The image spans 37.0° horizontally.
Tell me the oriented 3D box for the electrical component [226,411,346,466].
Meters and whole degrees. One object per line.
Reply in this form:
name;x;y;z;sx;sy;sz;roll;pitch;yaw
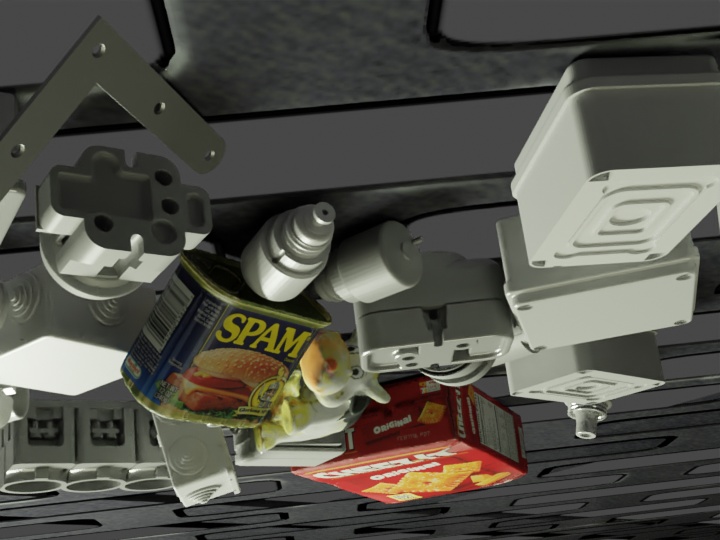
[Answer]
electrical component;-0.065;0.128;0.906;0.096;0.061;0.061;7;155;-32

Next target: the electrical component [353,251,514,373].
electrical component;0.044;0.026;0.680;0.095;0.059;0.053;-6;159;-2

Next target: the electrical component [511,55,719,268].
electrical component;0.124;-0.049;0.515;0.078;0.057;0.113;-4;159;-9

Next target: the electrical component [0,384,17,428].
electrical component;-0.255;0.068;0.681;0.058;0.078;0.057;-8;138;4

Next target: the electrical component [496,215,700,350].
electrical component;0.145;0.001;0.653;0.109;0.056;0.108;-12;158;11

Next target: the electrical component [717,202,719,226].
electrical component;0.234;-0.041;0.561;0.099;0.064;0.099;-6;159;-2

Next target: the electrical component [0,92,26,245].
electrical component;-0.193;-0.040;0.450;0.100;0.048;0.100;5;156;-28

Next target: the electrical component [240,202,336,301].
electrical component;-0.035;-0.013;0.581;0.040;0.040;0.078;4;153;-27

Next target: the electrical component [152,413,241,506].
electrical component;-0.133;0.135;0.855;0.048;0.099;0.099;-17;160;-9

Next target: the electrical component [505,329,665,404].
electrical component;0.169;0.062;0.817;0.113;0.057;0.078;12;153;-42

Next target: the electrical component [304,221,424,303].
electrical component;0.000;0.000;0.626;0.078;0.040;0.040;-22;154;34

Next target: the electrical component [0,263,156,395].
electrical component;-0.181;0.037;0.651;0.100;0.048;0.100;-21;155;33

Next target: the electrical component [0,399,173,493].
electrical component;-0.228;0.153;0.917;0.150;0.061;0.089;5;156;-29

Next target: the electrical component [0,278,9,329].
electrical component;-0.228;0.016;0.589;0.045;0.045;0.055;-20;156;30

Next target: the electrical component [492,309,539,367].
electrical component;0.110;0.041;0.762;0.081;0.043;0.043;-22;154;34

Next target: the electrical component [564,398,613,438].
electrical component;0.203;0.118;0.956;0.048;0.062;0.048;8;154;4

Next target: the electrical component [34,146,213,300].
electrical component;-0.119;-0.020;0.514;0.078;0.058;0.057;7;152;-33

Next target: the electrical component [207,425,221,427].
electrical component;-0.106;0.081;0.772;0.035;0.061;0.035;-6;159;-2

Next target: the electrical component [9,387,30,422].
electrical component;-0.278;0.095;0.777;0.077;0.043;0.079;-8;159;2
